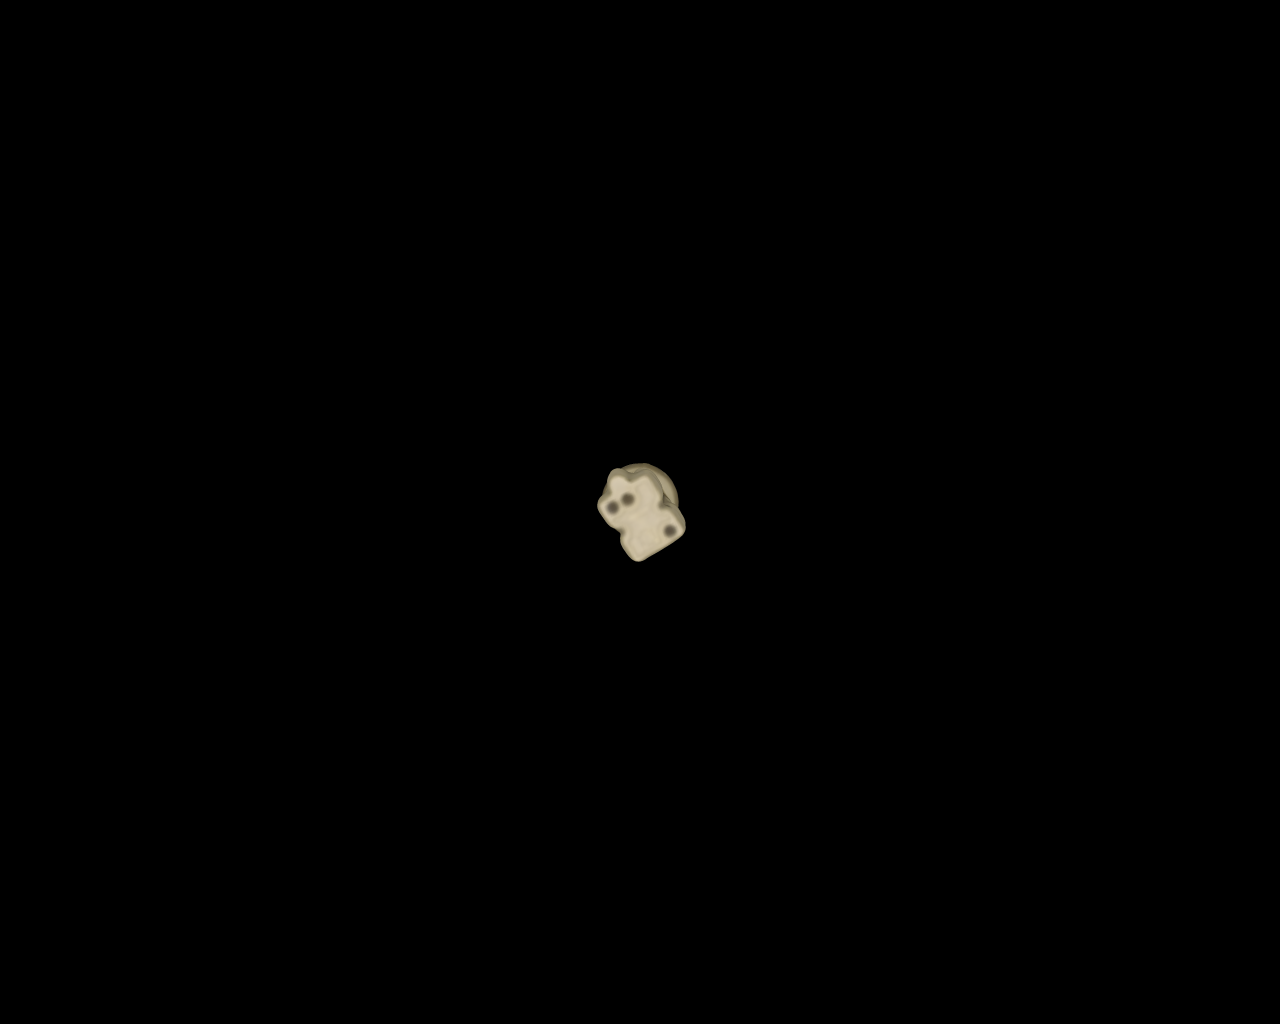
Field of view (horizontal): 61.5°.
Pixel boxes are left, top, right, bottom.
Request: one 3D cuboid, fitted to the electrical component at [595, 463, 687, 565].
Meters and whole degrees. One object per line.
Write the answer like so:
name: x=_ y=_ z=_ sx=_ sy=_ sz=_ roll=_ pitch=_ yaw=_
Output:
electrical component: x=0.001 y=-0.003 z=0.650 sx=0.048 sy=0.066 sz=0.055 roll=-31 pitch=11 yaw=7
